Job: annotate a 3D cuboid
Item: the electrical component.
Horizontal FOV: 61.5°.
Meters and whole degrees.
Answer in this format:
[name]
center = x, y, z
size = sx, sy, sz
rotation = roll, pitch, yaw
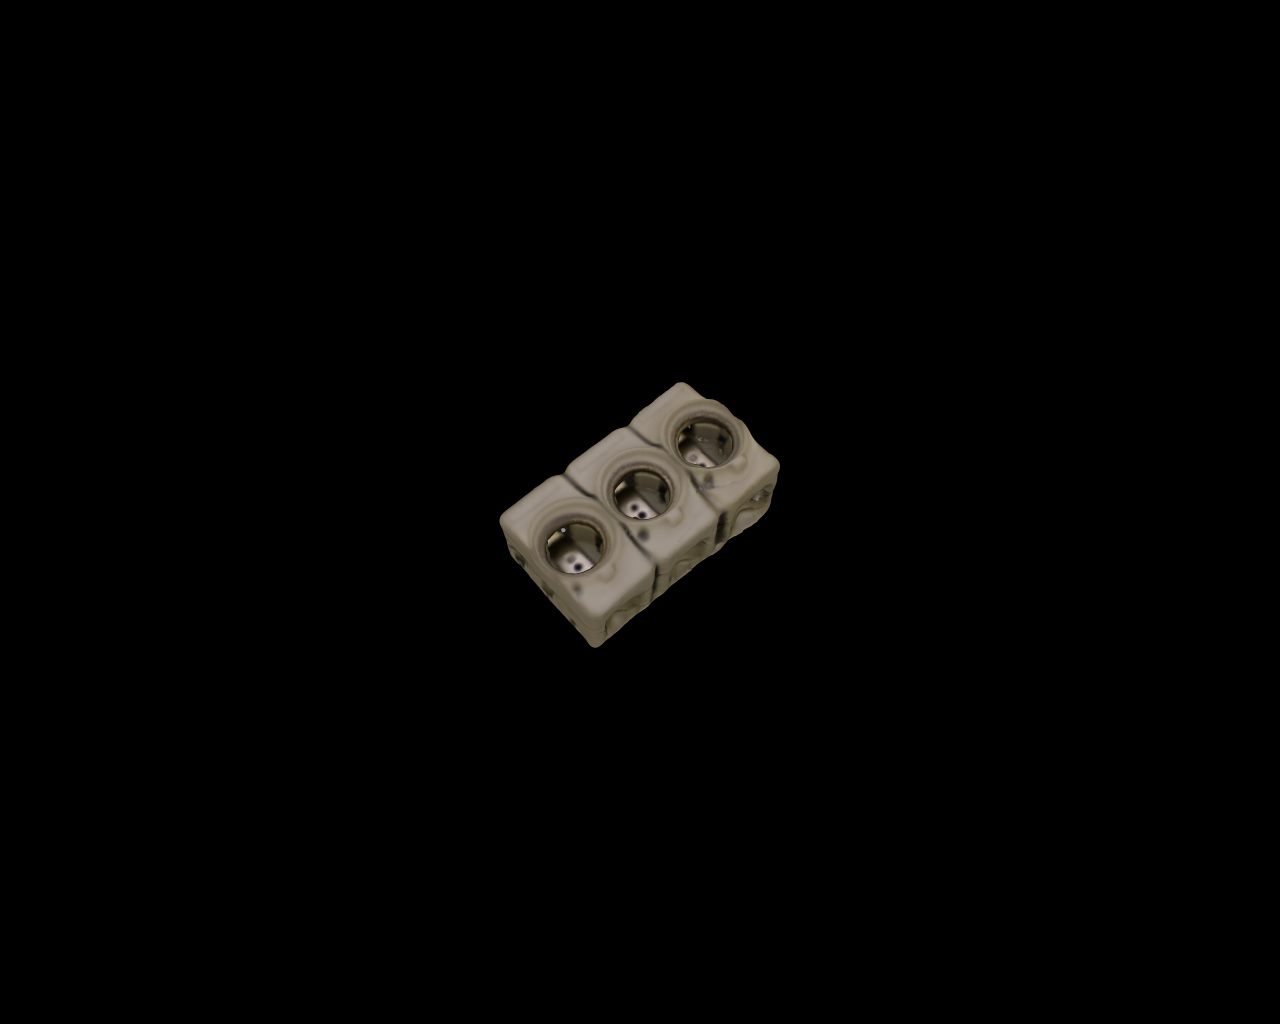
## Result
[electrical component]
center = 0.001, -0.003, 0.650
size = 0.150, 0.089, 0.061
rotation = -38, -21, -18
